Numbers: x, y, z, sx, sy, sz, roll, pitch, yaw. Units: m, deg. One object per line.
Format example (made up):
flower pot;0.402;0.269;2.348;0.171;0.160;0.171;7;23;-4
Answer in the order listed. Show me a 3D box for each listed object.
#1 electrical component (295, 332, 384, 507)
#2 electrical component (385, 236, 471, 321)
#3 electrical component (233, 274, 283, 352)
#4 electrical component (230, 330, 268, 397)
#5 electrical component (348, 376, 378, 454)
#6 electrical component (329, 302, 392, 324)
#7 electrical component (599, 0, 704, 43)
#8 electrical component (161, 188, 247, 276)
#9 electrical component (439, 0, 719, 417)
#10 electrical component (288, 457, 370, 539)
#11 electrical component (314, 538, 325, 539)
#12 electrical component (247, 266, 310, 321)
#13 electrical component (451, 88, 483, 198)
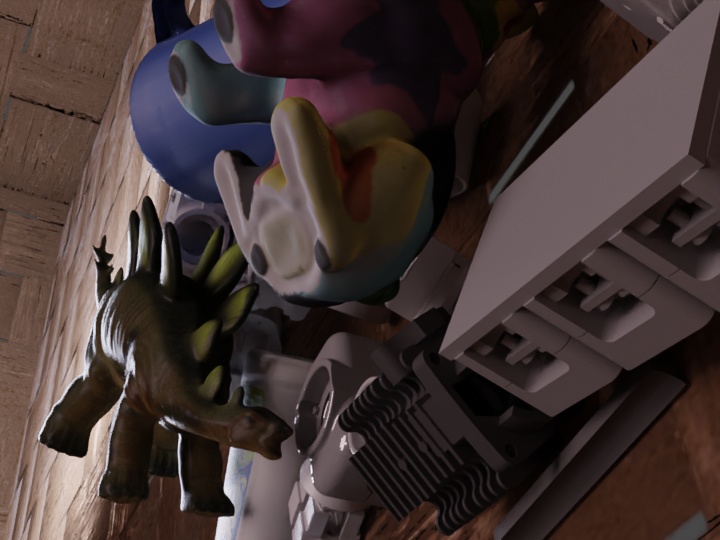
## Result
electrical component;0.000;0.085;0.623;0.095;0.059;0.053;-98;30;-47
electrical component;0.043;0.010;0.557;0.042;0.064;0.081;-58;21;5
electrical component;-0.104;0.047;0.901;0.080;0.080;0.051;-61;29;32
electrical component;-0.092;0.087;0.857;0.047;0.066;0.076;159;124;-66
electrical component;0.027;0.082;0.558;0.066;0.055;0.048;-110;40;-58
electrical component;0.000;0.000;0.691;0.057;0.058;0.078;-71;20;0
electrical component;0.116;-0.121;0.414;0.048;0.100;0.099;-55;24;13
electrical component;-0.137;0.021;0.969;0.060;0.105;0.186;-148;75;-70
electrical component;0.103;-0.016;0.397;0.150;0.062;0.089;-46;16;52
electrical component;-0.017;0.139;0.650;0.066;0.048;0.055;-104;28;-54
electrical component;-0.010;0.190;0.583;0.080;0.051;0.080;-164;90;-70
electrical component;-0.052;-0.012;0.846;0.055;0.050;0.089;-93;27;-42
electrical component;0.021;-0.077;0.634;0.099;0.099;0.064;161;116;-66
